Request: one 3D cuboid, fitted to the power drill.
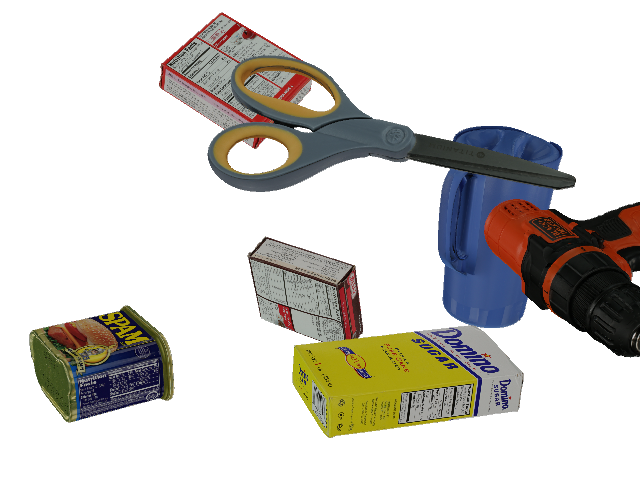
[{"bbox_3d":[0.230,0.010,0.732,0.187,0.057,0.184,-10,29,-17],"label":"power drill"}]

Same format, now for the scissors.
[{"bbox_3d":[0.024,-0.042,0.572,0.202,0.096,0.016,29,-22,24],"label":"scissors"}]

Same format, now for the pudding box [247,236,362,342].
[{"bbox_3d":[-0.015,0.053,1.083,0.114,0.090,0.039,16,44,28],"label":"pudding box"}]

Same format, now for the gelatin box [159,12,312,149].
[{"bbox_3d":[-0.061,-0.118,0.777,0.089,0.073,0.030,32,-34,11],"label":"gelatin box"}]

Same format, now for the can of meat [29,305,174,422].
[{"bbox_3d":[-0.176,0.098,0.850,0.083,0.057,0.102,-12,22,-29],"label":"can of meat"}]

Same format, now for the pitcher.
[{"bbox_3d":[0.213,-0.012,1.347,0.149,0.243,0.145,4,26,-1],"label":"pitcher"}]

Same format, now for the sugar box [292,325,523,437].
[{"bbox_3d":[0.073,0.117,0.911,0.176,0.048,0.093,-7,26,-18],"label":"sugar box"}]
